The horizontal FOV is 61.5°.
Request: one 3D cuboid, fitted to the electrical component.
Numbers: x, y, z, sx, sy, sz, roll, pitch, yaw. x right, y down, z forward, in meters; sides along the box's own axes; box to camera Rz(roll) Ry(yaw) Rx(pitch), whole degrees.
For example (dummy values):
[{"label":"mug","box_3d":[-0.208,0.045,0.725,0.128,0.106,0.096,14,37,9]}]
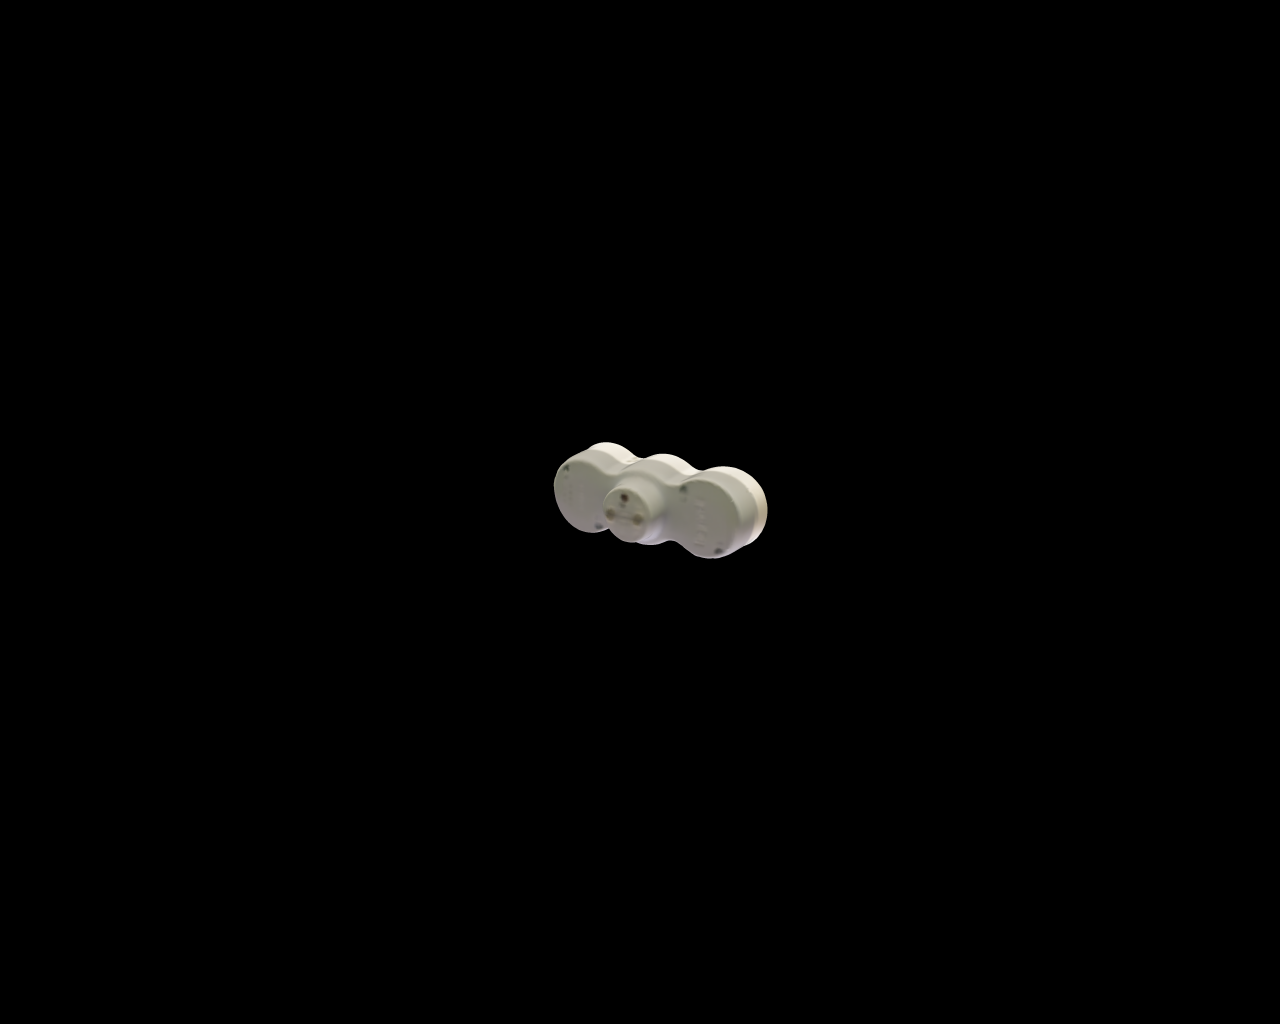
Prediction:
[{"label":"electrical component","box_3d":[0.001,-0.003,0.650,0.138,0.052,0.074,12,23,31]}]
